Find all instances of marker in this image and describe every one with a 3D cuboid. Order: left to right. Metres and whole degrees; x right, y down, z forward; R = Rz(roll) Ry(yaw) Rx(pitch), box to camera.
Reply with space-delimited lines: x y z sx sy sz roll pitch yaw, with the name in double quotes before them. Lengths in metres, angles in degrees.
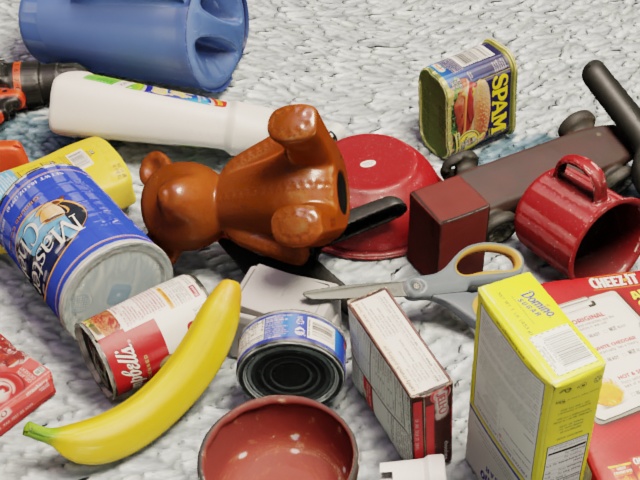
"marker" -0.015 -0.081 1.077 0.020 0.020 0.121 24 48 28

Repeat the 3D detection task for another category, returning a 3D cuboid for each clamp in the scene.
"clamp" -0.006 0.001 0.946 0.172 0.039 0.120 16 63 22
"clamp" 0.320 -0.080 1.003 0.164 0.036 0.210 23 45 -14

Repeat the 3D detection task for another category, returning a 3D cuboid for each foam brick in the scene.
"foam brick" 0.112 -0.006 0.937 0.051 0.078 0.053 -19 44 -20

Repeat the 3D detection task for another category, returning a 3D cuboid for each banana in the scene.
"banana" -0.126 0.112 0.819 0.197 0.069 0.037 -37 31 -19

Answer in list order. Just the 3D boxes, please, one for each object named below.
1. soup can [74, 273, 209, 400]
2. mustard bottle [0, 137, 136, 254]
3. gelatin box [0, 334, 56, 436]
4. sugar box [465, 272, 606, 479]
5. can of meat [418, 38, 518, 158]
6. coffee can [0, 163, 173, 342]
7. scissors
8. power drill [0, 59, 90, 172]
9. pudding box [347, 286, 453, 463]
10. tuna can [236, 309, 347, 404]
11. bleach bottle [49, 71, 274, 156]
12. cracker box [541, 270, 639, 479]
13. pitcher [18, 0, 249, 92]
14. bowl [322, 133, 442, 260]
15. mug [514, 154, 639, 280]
"soup can" -0.138 0.077 0.867 0.102 0.068 0.069 -25 45 -24
"mustard bottle" -0.279 -0.034 1.011 0.191 0.058 0.096 -25 44 -23
"gelatin box" -0.269 0.116 0.860 0.089 0.030 0.073 28 50 32
"sugar box" 0.140 0.118 0.716 0.048 0.176 0.093 -18 43 -13
"can of meat" 0.147 -0.140 1.071 0.083 0.102 0.057 -24 44 -19
"coffee can" -0.205 0.011 0.921 0.102 0.103 0.140 -27 46 -25
"scissors" 0.093 0.055 0.876 0.201 0.016 0.096 -17 67 -25
"power drill" -0.335 -0.125 1.126 0.184 0.057 0.187 -7 39 -3
"pudding box" 0.060 0.105 0.803 0.039 0.090 0.114 -19 43 -17
"tuna can" -0.022 0.094 0.824 0.086 0.086 0.033 -1 43 3
"bleach bottle" -0.142 -0.123 1.092 0.251 0.068 0.102 9 10 7
"cracker box" 0.250 0.118 0.789 0.164 0.072 0.214 -7 40 -5
"pitcher" -0.214 -0.246 1.180 0.243 0.149 0.144 9 23 24
"bowl" 0.046 -0.053 1.013 0.162 0.055 0.162 -2 41 2
"mug" 0.222 -0.022 0.921 0.093 0.117 0.082 -28 41 -20
